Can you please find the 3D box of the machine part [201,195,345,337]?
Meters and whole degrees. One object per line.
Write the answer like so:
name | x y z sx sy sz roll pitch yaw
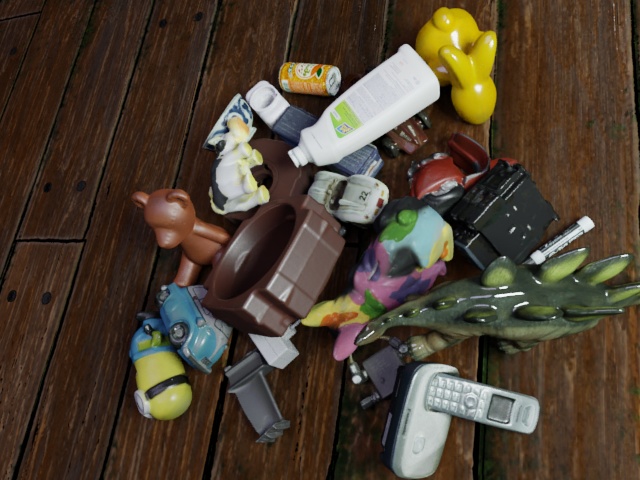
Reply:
machine part | -0.070 0.038 0.797 0.202 0.087 0.201 -7 48 54

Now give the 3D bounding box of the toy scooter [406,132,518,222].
toy scooter | 0.200 -0.103 0.799 0.184 0.075 0.135 -18 57 -14

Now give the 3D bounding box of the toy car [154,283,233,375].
toy car | -0.195 0.129 0.877 0.103 0.109 0.162 -30 51 -7

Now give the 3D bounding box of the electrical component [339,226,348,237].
electrical component | -0.002 -0.003 0.887 0.094 0.021 0.063 -34 60 8

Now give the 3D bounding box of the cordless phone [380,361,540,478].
cordless phone | 0.178 0.240 0.688 0.184 0.088 0.146 14 86 2

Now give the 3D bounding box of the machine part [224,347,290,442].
machine part | -0.094 0.237 0.822 0.084 0.039 0.139 -31 59 3

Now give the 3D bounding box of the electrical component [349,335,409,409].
electrical component | 0.089 0.182 0.762 0.102 0.045 0.078 -29 60 10

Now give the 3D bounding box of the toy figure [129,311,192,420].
toy figure | -0.263 0.203 0.882 0.089 0.082 0.180 -23 60 16

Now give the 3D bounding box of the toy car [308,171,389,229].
toy car | 0.034 -0.066 0.841 0.202 0.056 0.073 17 86 57

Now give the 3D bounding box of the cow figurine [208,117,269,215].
cow figurine | -0.150 -0.125 0.911 0.098 0.068 0.167 -22 62 17

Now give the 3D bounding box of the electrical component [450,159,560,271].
electrical component | 0.246 -0.024 0.734 0.134 0.114 0.058 -49 26 -1

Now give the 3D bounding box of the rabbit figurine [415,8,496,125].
rabbit figurine | 0.230 -0.269 0.839 0.122 0.162 0.173 -18 81 2

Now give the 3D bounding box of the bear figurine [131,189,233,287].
bear figurine | -0.220 0.001 0.878 0.120 0.195 0.132 -1 70 19

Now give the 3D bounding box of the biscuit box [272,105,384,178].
biscuit box | 0.011 -0.162 0.924 0.203 0.059 0.063 35 86 29

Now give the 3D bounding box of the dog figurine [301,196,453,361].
dog figurine | 0.075 0.061 0.748 0.219 0.191 0.109 -41 65 -15

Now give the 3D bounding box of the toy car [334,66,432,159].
toy car | 0.105 -0.221 0.914 0.089 0.053 0.202 -38 59 1

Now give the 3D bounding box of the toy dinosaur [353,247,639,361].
toy dinosaur | 0.266 0.076 0.644 0.471 0.198 0.105 -8 75 -16

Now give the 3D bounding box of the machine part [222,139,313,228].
machine part | -0.101 -0.096 0.948 0.179 0.056 0.179 -8 66 19
